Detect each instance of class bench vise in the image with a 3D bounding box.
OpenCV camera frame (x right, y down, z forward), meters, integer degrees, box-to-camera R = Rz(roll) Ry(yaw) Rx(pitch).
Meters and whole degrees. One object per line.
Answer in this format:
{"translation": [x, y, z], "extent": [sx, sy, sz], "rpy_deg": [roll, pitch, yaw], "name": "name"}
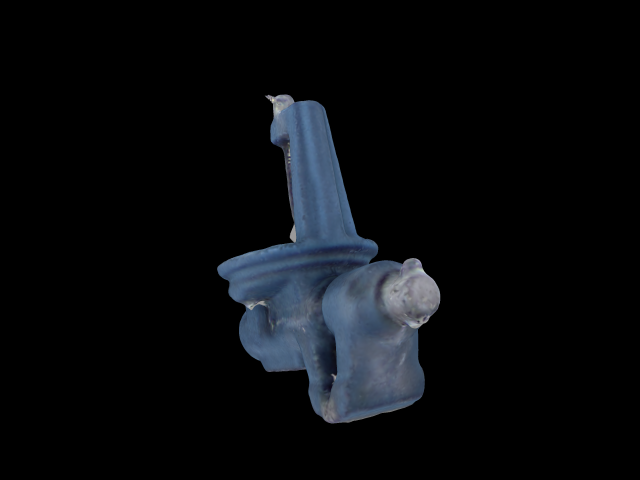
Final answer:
{"translation": [0.012, 0.001, 0.409], "extent": [0.206, 0.220, 0.122], "rpy_deg": [4, 6, 40], "name": "bench vise"}
